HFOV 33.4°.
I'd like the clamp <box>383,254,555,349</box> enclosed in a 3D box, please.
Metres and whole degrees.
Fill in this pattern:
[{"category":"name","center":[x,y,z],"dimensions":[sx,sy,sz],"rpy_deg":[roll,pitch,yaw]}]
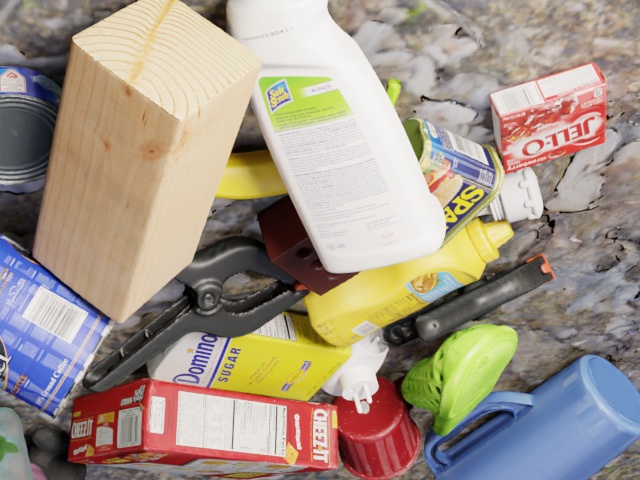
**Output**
[{"category":"clamp","center":[0.140,0.061,1.013],"dimensions":[0.171,0.039,0.120],"rpy_deg":[-21,-178,-23]}]

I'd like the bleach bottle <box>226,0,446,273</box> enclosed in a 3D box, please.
[{"category":"bleach bottle","center":[0.007,-0.091,0.740],"dimensions":[0.103,0.068,0.251],"rpy_deg":[-13,127,13]}]

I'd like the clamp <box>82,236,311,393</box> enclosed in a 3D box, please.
[{"category":"clamp","center":[-0.104,0.035,0.898],"dimensions":[0.209,0.036,0.164],"rpy_deg":[-12,120,-21]}]

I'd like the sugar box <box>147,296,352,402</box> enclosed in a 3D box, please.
[{"category":"sugar box","center":[-0.067,0.105,1.014],"dimensions":[0.175,0.048,0.093],"rpy_deg":[10,136,-32]}]

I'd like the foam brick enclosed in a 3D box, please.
[{"category":"foam brick","center":[-0.006,0.001,0.897],"dimensions":[0.053,0.051,0.078],"rpy_deg":[-32,140,20]}]

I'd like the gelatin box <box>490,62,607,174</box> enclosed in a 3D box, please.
[{"category":"gelatin box","center":[0.184,-0.097,0.856],"dimensions":[0.089,0.030,0.073],"rpy_deg":[-17,143,2]}]

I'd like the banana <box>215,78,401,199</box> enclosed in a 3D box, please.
[{"category":"banana","center":[-0.025,-0.067,0.820],"dimensions":[0.198,0.037,0.069],"rpy_deg":[-20,125,4]}]

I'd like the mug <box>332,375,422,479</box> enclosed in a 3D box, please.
[{"category":"mug","center":[0.066,0.192,1.149],"dimensions":[0.117,0.093,0.081],"rpy_deg":[-41,142,-18]}]

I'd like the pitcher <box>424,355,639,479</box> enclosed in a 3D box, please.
[{"category":"pitcher","center":[0.248,0.236,1.239],"dimensions":[0.149,0.145,0.243],"rpy_deg":[4,138,-49]}]

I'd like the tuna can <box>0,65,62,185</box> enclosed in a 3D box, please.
[{"category":"tuna can","center":[-0.213,-0.079,0.736],"dimensions":[0.086,0.034,0.086],"rpy_deg":[-10,143,-8]}]

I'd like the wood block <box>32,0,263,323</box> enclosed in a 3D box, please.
[{"category":"wood block","center":[-0.124,-0.051,0.730],"dimensions":[0.090,0.090,0.206],"rpy_deg":[-44,166,-43]}]

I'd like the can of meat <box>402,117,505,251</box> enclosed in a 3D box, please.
[{"category":"can of meat","center":[0.083,-0.045,0.866],"dimensions":[0.083,0.057,0.102],"rpy_deg":[19,131,-33]}]

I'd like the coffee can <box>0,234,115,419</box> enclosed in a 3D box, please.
[{"category":"coffee can","center":[-0.235,0.056,0.801],"dimensions":[0.140,0.102,0.103],"rpy_deg":[31,128,-10]}]

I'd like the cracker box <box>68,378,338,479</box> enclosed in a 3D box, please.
[{"category":"cracker box","center":[-0.114,0.188,1.044],"dimensions":[0.213,0.072,0.164],"rpy_deg":[14,159,-34]}]

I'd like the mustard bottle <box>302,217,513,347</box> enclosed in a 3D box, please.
[{"category":"mustard bottle","center":[0.084,0.031,0.959],"dimensions":[0.192,0.058,0.096],"rpy_deg":[-28,155,15]}]
